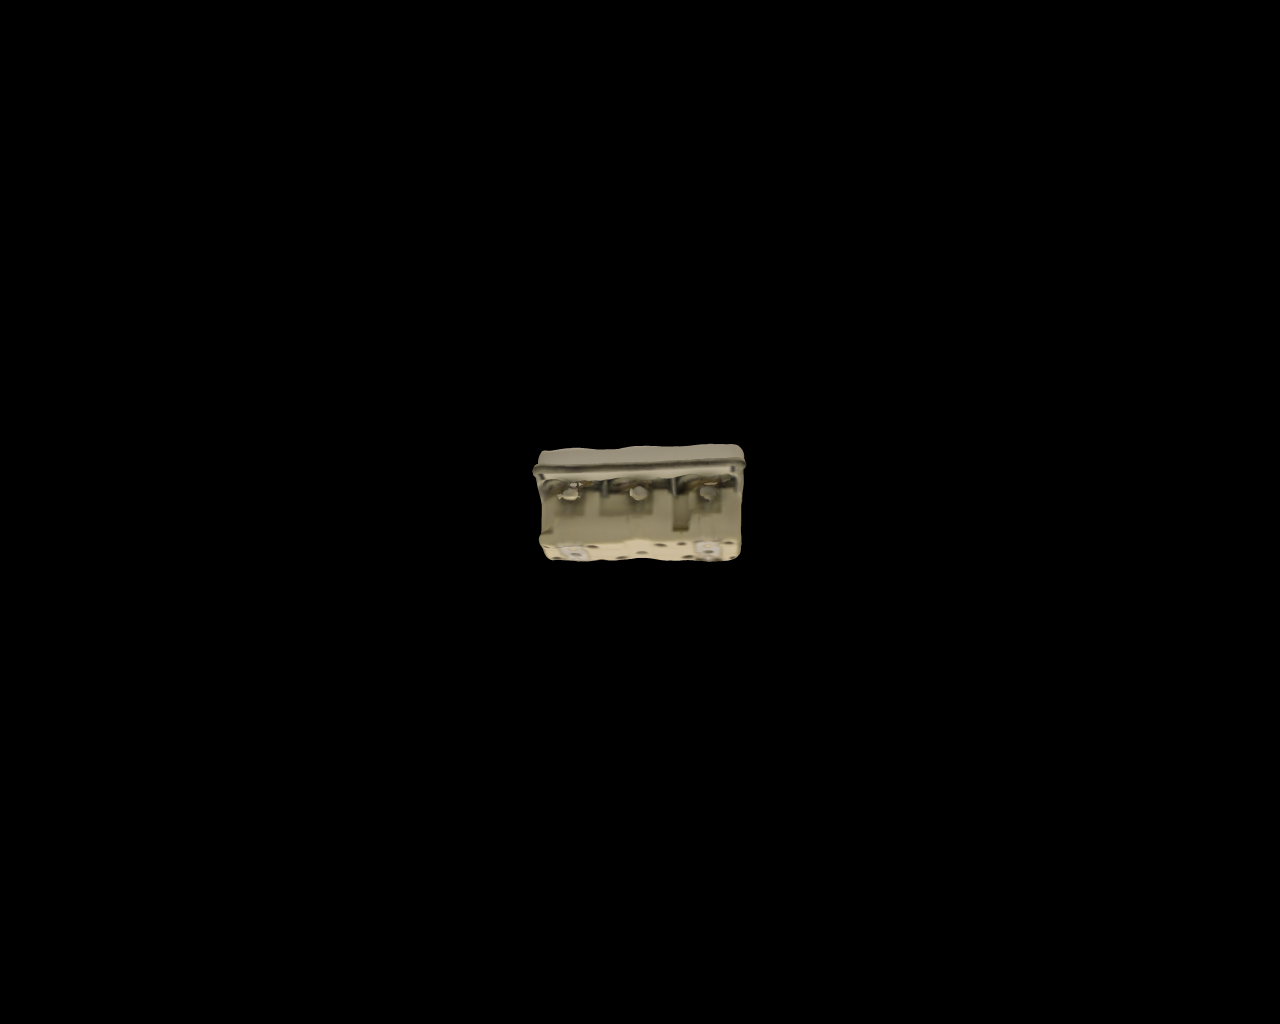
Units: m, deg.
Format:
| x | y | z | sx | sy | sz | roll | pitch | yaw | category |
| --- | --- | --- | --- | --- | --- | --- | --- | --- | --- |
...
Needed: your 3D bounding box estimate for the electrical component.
| x | y | z | sx | sy | sz | roll | pitch | yaw | category |
| --- | --- | --- | --- | --- | --- | --- | --- | --- | --- |
| 0.001 | -0.003 | 0.650 | 0.121 | 0.063 | 0.078 | -1 | -19 | 2 | electrical component |
